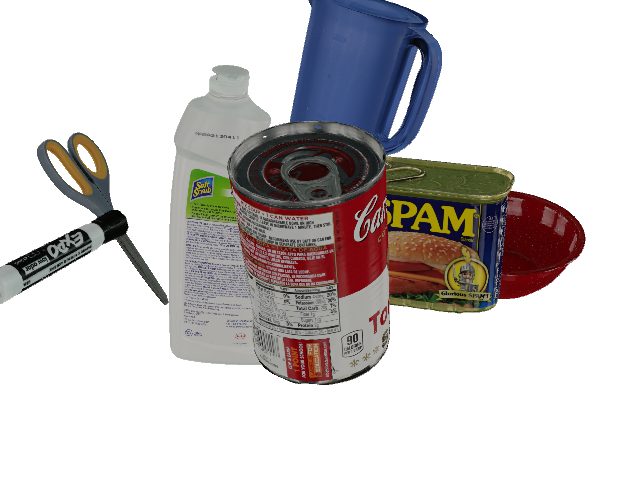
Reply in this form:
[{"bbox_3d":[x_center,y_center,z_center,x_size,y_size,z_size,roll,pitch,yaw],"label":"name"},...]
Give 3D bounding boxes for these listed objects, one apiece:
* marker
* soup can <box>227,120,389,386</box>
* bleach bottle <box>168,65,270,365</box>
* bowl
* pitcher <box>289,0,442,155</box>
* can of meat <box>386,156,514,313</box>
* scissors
[{"bbox_3d":[-0.158,0.007,0.653,0.020,0.020,0.120,0,20,29],"label":"marker"},{"bbox_3d":[-0.003,0.007,0.482,0.068,0.102,0.068,-3,35,2],"label":"soup can"},{"bbox_3d":[-0.074,-0.020,0.889,0.102,0.251,0.068,3,24,-5],"label":"bleach bottle"},{"bbox_3d":[0.179,0.010,1.068,0.162,0.055,0.162,0,33,0],"label":"bowl"},{"bbox_3d":[0.037,-0.155,1.223,0.145,0.243,0.149,10,22,-11],"label":"pitcher"},{"bbox_3d":[0.070,-0.003,0.691,0.102,0.084,0.057,7,24,15],"label":"can of meat"},{"bbox_3d":[-0.211,-0.031,1.092,0.016,0.201,0.096,-28,25,26],"label":"scissors"}]
